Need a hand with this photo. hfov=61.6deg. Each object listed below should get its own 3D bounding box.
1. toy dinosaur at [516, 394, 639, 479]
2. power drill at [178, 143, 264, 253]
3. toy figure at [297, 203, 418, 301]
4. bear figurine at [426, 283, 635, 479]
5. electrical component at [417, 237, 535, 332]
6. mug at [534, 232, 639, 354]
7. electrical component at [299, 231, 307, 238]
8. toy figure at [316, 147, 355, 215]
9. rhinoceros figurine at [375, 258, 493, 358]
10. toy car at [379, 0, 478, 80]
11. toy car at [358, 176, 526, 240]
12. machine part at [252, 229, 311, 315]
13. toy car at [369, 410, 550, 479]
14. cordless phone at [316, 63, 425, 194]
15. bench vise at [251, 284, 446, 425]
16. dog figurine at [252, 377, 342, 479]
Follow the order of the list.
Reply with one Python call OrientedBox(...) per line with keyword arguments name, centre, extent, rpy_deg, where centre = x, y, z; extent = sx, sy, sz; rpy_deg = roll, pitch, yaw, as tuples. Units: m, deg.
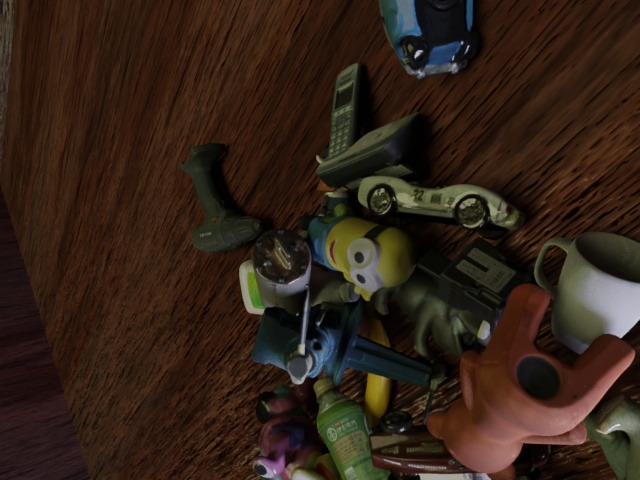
OrientedBox(name="toy dinosaur", centre=(0.294, 0.264, 0.494), extent=(0.192, 0.131, 0.404), rpy_deg=(34, 115, 13))
OrientedBox(name="power drill", centre=(-0.192, -0.078, 1.036), extent=(0.232, 0.086, 0.207), rpy_deg=(-25, 86, 52))
OrientedBox(name="toy figure", centre=(0.043, 0.004, 0.682), extent=(0.180, 0.089, 0.082), rpy_deg=(25, 150, 55))
OrientedBox(name="bear figurine", centre=(0.190, 0.155, 0.526), extent=(0.120, 0.132, 0.195), rpy_deg=(34, 152, 21))
OrientedBox(name="electrical component", centre=(0.165, 0.037, 0.591), extent=(0.119, 0.075, 0.047), rpy_deg=(39, 152, 31))
OrientedBox(name="mug", centre=(0.256, 0.052, 0.517), extent=(0.110, 0.081, 0.107), rpy_deg=(30, 129, 33))
OrientedBox(name="electrical component", centre=(-0.002, -0.003, 0.858), extent=(0.094, 0.021, 0.063), rpy_deg=(-30, 74, 49))
OrientedBox(name="toy figure", centre=(0.025, -0.058, 0.785), extent=(0.058, 0.064, 0.154), rpy_deg=(4, 98, 14))
OrientedBox(name="rhinoceros figurine", centre=(0.153, 0.082, 0.660), extent=(0.191, 0.073, 0.112), rpy_deg=(36, 113, 42))
OrientedBox(name="toy car", centre=(0.116, -0.268, 0.613), extent=(0.103, 0.109, 0.161), rpy_deg=(-143, 40, -68))
OrientedBox(name="toy car", centre=(0.137, -0.041, 0.627), extent=(0.202, 0.073, 0.056), rpy_deg=(11, 87, 39))
OrientedBox(name="machine part", centre=(-0.051, 0.051, 0.743), extent=(0.243, 0.079, 0.079), rpy_deg=(92, 152, -67))
OrientedBox(name="toy car", centre=(0.158, 0.240, 0.616), extent=(0.202, 0.053, 0.089), rpy_deg=(-6, 96, 8))
OrientedBox(name="cordless phone", centre=(0.068, -0.162, 0.708), extent=(0.147, 0.088, 0.184), rpy_deg=(-16, 64, 48))
OrientedBox(name="bench vise", centre=(0.044, 0.140, 0.685), extent=(0.241, 0.223, 0.128), rpy_deg=(18, 87, 6))
OrientedBox(name="dog figurine", centre=(-0.026, 0.318, 0.855), extent=(0.192, 0.219, 0.108), rpy_deg=(15, 118, 8))
